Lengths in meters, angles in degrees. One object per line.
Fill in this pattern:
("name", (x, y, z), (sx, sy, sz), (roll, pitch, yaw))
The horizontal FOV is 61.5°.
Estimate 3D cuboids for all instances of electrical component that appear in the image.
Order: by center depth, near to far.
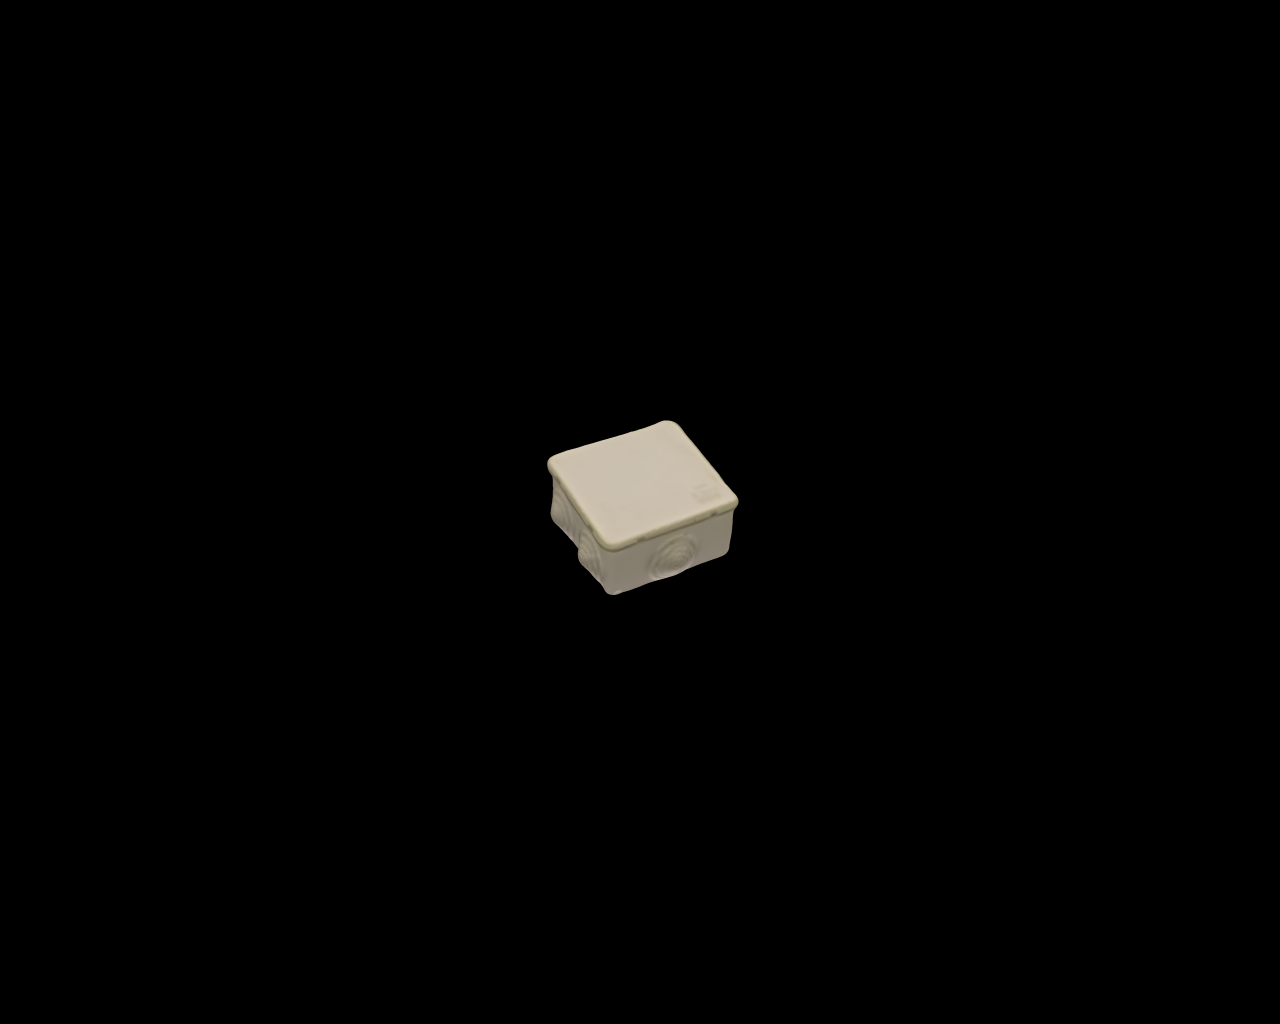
("electrical component", (0.001, -0.003, 0.650), (0.100, 0.048, 0.100), (-19, 46, -19))
